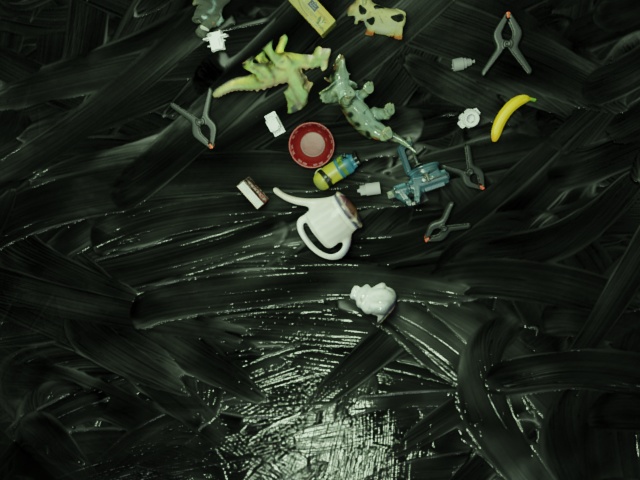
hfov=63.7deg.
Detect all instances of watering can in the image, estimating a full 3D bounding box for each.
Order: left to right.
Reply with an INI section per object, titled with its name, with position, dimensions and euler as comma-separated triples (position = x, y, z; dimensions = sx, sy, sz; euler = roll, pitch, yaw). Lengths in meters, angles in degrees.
[watering can]
position = 0.006, -0.093, 1.841
dimensions = 0.223, 0.105, 0.346
euler = -35, 99, 10

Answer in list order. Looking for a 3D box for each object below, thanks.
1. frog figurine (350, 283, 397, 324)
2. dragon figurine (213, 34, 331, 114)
[frog figurine]
position = 0.198, 0.210, 1.893
dimensions = 0.160, 0.121, 0.139
euler = 39, 70, 4
[dragon figurine]
position = -0.141, -0.540, 1.762
dimensions = 0.407, 0.124, 0.240
euler = -37, 106, 12
